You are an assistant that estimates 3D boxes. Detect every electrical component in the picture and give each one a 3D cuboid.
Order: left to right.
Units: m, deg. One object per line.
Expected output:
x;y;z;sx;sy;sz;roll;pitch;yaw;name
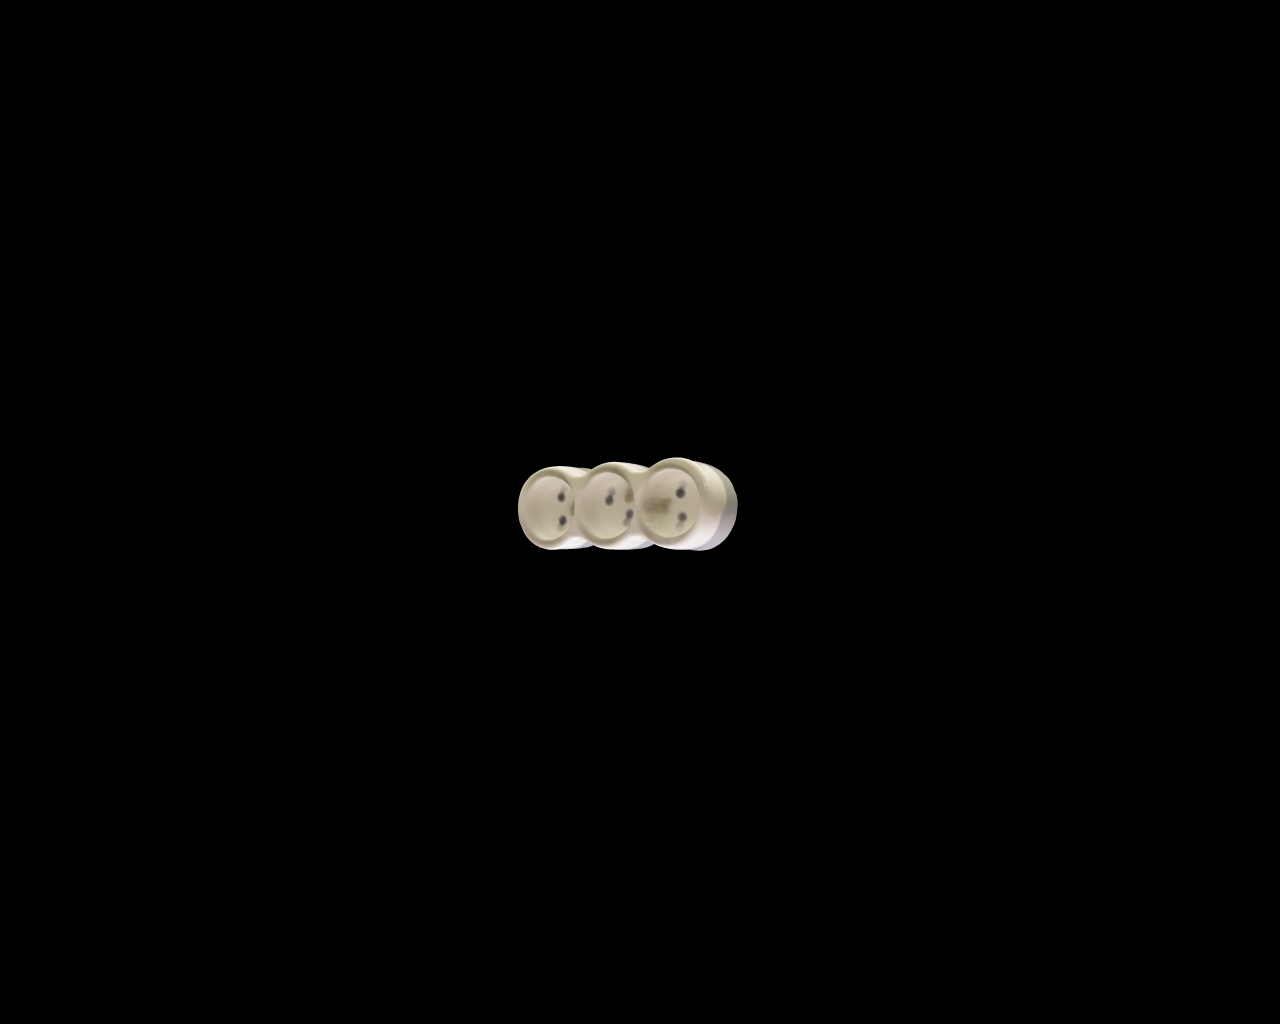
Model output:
0.001;-0.003;0.650;0.138;0.052;0.074;-1;-2;34;electrical component
